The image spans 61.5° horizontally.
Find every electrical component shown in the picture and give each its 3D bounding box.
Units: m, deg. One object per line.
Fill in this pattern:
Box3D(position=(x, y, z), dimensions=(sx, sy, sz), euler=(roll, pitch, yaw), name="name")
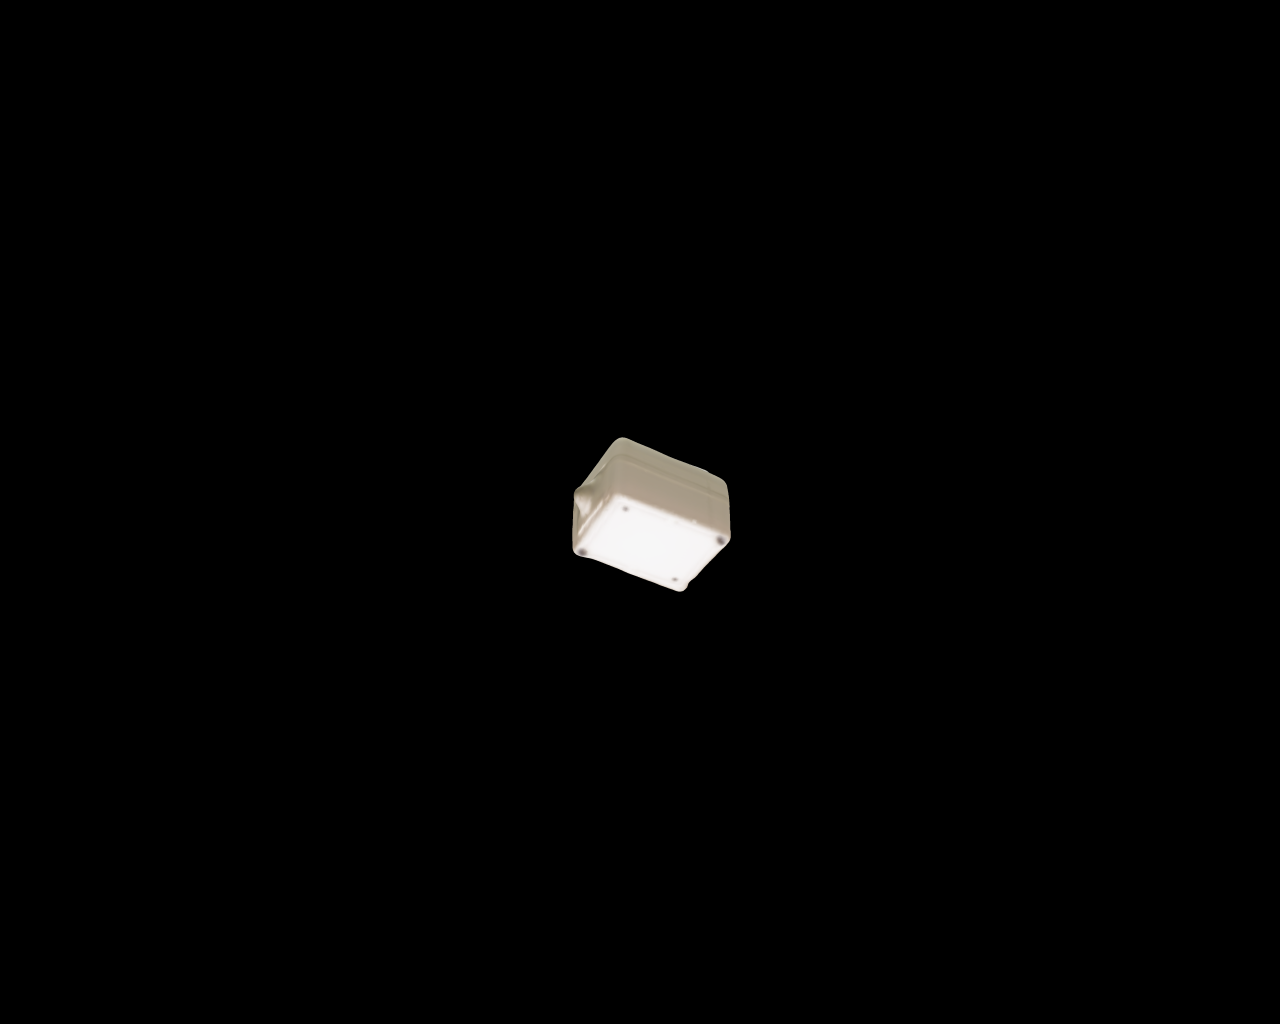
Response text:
Box3D(position=(0.001, -0.003, 0.650), dimensions=(0.096, 0.061, 0.061), euler=(22, -48, -21), name="electrical component")
